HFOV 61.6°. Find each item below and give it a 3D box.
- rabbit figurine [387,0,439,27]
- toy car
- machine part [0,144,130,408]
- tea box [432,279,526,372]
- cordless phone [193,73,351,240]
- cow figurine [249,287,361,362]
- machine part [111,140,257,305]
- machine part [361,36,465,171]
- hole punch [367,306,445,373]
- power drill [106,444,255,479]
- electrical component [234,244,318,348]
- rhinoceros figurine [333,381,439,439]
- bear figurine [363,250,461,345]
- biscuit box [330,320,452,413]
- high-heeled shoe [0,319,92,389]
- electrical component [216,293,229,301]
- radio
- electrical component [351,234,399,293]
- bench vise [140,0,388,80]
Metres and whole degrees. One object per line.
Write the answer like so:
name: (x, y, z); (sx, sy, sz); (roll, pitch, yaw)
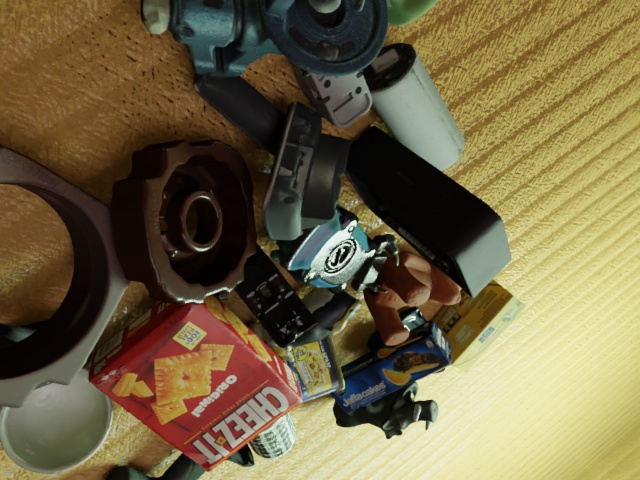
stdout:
rabbit figurine: (0.065, -0.319, 0.525); (0.170, 0.121, 0.159); (-53, 130, -16)
toy car: (-0.001, -0.002, 0.692); (0.109, 0.103, 0.161); (-50, 150, 5)
machine part: (-0.290, 0.031, 0.482); (0.201, 0.087, 0.201); (39, 69, -41)
tea box: (0.285, 0.149, 1.006); (0.169, 0.098, 0.068); (-49, 135, 8)
cordless phone: (-0.063, -0.097, 0.567); (0.184, 0.089, 0.146); (34, 57, -36)
cow figurine: (-0.025, 0.120, 0.771); (0.167, 0.098, 0.068); (-38, 141, -5)
machine part: (-0.135, -0.020, 0.558); (0.179, 0.056, 0.179); (-1, 91, -60)
machine part: (0.118, -0.161, 0.679); (0.079, 0.079, 0.243); (-47, 135, 3)
hole punch: (0.152, 0.188, 0.962); (0.116, 0.092, 0.142); (-18, 141, 19)
power drill: (-0.210, 0.386, 0.858); (0.207, 0.086, 0.231); (-35, 132, 3)
electrical component: (-0.067, 0.067, 0.677); (0.058, 0.134, 0.115); (-38, 178, -10)
rhinoceros figurine: (0.110, 0.287, 0.935); (0.190, 0.112, 0.073); (-10, 140, 25)
bear figurine: (0.169, 0.083, 0.859); (0.196, 0.132, 0.120); (5, 123, -30)
biscuit box: (0.110, 0.207, 0.872); (0.203, 0.063, 0.059); (-33, 98, 19)
high-heeled shoe: (-0.379, 0.162, 0.581); (0.249, 0.086, 0.145); (-33, 150, -1)
electrical component: (-0.163, 0.069, 0.690); (0.094, 0.021, 0.063); (-15, 128, -24)
radio: (0.127, -0.037, 0.670); (0.073, 0.230, 0.131); (-41, 140, -1)
electrical component: (0.072, 0.032, 0.785); (0.045, 0.078, 0.102); (-2, 122, -36)
bench vise: (-0.026, -0.201, 0.433); (0.223, 0.241, 0.128); (10, 84, -24)
